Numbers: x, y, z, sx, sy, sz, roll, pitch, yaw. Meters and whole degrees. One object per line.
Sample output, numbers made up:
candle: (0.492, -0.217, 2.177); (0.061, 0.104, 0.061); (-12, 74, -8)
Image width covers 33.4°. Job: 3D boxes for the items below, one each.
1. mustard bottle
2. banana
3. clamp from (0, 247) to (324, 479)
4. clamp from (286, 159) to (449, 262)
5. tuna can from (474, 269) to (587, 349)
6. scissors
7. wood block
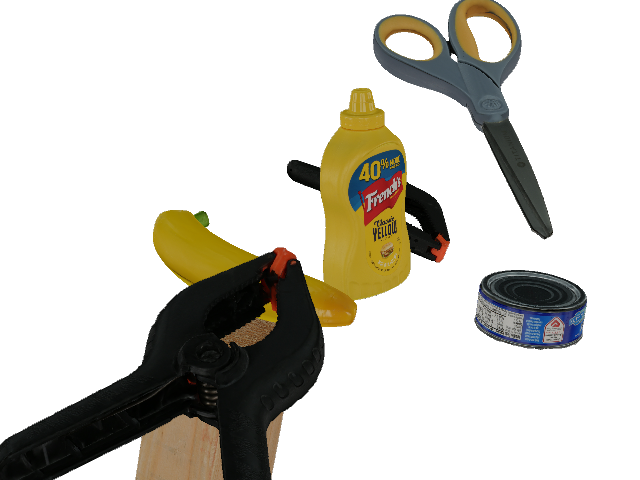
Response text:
mustard bottle: (0.042, -0.047, 0.998); (0.096, 0.192, 0.058); (-20, 25, -40)
banana: (-0.059, 0.013, 0.694); (0.069, 0.037, 0.198); (-17, 30, -31)
clamp: (-0.040, 0.067, 0.452); (0.120, 0.039, 0.171); (26, 48, 19)
clamp: (0.069, -0.049, 1.265); (0.164, 0.036, 0.210); (-16, 52, -29)
tuna can: (0.167, 0.053, 0.848); (0.086, 0.034, 0.086); (3, 19, -1)
scissors: (0.073, -0.075, 0.586); (0.096, 0.016, 0.201); (3, 45, 5)
wood block: (-0.097, 0.169, 0.948); (0.090, 0.206, 0.090); (21, 18, 33)
